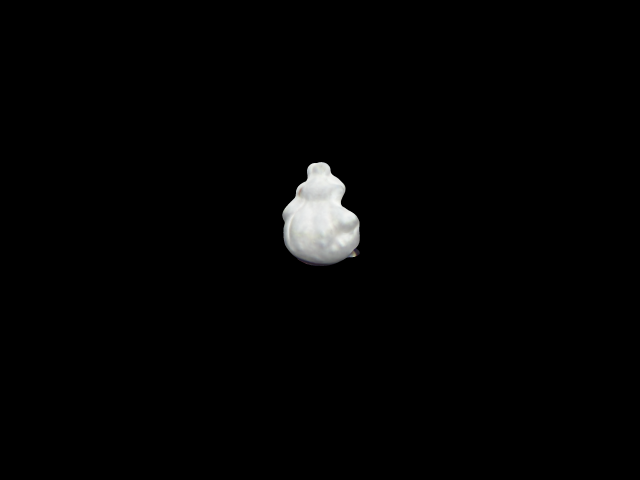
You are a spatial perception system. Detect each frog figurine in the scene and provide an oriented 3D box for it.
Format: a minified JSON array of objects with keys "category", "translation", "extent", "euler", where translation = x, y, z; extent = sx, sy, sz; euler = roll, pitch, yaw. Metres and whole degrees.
[{"category":"frog figurine","translation":[0.003,-0.043,0.850],"extent":[0.138,0.156,0.124],"euler":[22,35,35]}]
